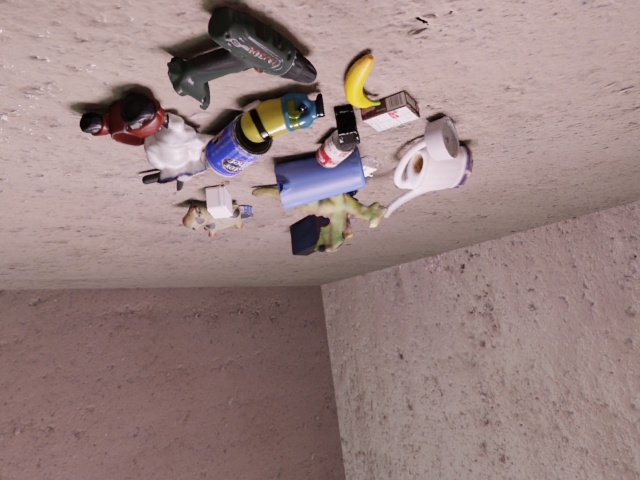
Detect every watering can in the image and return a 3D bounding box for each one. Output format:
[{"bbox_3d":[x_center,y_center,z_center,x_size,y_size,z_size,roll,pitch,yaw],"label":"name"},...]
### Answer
[{"bbox_3d":[0.317,-0.185,1.528,0.225,0.106,0.339,-3,145,-15],"label":"watering can"}]

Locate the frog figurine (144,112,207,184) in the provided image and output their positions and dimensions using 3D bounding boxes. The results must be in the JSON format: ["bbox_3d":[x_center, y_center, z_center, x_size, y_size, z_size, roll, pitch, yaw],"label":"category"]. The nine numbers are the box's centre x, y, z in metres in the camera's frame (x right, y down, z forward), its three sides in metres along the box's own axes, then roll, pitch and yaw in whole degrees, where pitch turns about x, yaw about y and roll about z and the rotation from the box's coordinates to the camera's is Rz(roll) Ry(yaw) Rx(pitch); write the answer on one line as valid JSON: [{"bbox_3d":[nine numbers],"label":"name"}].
[{"bbox_3d":[-0.327,-0.220,1.148,0.137,0.126,0.155,-1,131,8],"label":"frog figurine"}]

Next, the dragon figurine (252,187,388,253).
[{"bbox_3d":[0.005,-0.081,1.605,0.410,0.245,0.121,-10,170,3],"label":"dragon figurine"}]
